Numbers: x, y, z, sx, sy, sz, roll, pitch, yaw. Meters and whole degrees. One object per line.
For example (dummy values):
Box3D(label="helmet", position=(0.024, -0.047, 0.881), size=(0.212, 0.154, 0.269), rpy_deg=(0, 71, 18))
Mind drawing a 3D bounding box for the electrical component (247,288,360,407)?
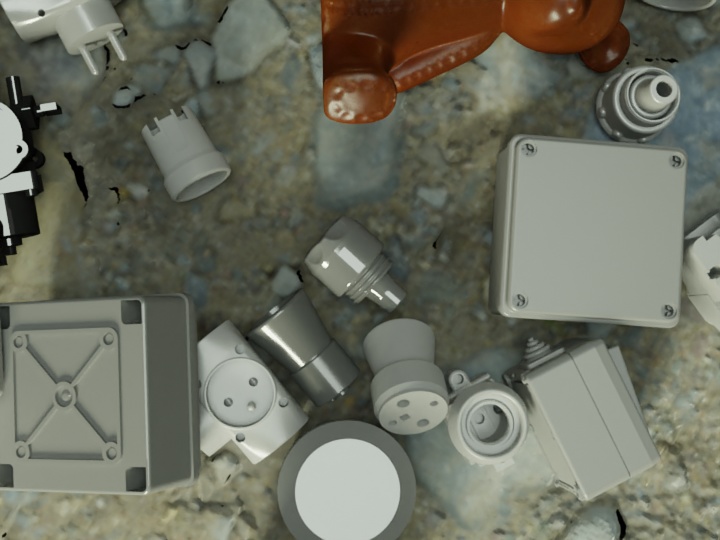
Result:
Box3D(label="electrical component", position=(-0.031, 0.049, 0.648), size=(0.044, 0.044, 0.065), rpy_deg=(-40, 95, -5))

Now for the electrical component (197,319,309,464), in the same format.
Box3D(label="electrical component", position=(-0.085, 0.084, 0.639), size=(0.079, 0.044, 0.077), rpy_deg=(-39, 91, -5))

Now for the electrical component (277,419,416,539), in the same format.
Box3D(label="electrical component", position=(-0.009, 0.128, 0.640), size=(0.080, 0.051, 0.080), rpy_deg=(0, 87, -5))

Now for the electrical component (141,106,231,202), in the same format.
Box3D(label="electrical component", position=(-0.106, -0.070, 0.649), size=(0.040, 0.040, 0.046), rpy_deg=(-29, 83, -5))

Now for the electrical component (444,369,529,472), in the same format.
Box3D(label="electrical component", position=(0.074, 0.091, 0.646), size=(0.048, 0.055, 0.066), rpy_deg=(-28, 90, -5))

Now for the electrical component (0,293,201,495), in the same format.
Box3D(label="electrical component", position=(-0.150, 0.069, 0.609), size=(0.109, 0.056, 0.108), rpy_deg=(-3, 87, 23))

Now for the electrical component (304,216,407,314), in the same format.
Box3D(label="electrical component", position=(0.000, 0.000, 0.651), size=(0.062, 0.043, 0.043), rpy_deg=(41, 85, -3))

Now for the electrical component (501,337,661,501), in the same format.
Box3D(label="electrical component", position=(0.132, 0.080, 0.648), size=(0.061, 0.062, 0.096), rpy_deg=(-26, 89, -6))

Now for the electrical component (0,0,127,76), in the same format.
Box3D(label="electrical component", position=(-0.168, -0.156, 0.645), size=(0.077, 0.043, 0.079), rpy_deg=(-28, 90, -5))

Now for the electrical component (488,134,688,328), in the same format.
Box3D(label="electrical component", position=(0.138, -0.022, 0.656), size=(0.109, 0.056, 0.108), rpy_deg=(4, 87, -4))

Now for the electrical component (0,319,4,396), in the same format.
Box3D(label="electrical component", position=(-0.296, 0.025, 0.597), size=(0.186, 0.060, 0.105), rpy_deg=(-4, 87, 11))

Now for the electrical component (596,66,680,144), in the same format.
Box3D(label="electrical component", position=(0.176, -0.105, 0.660), size=(0.048, 0.062, 0.048), rpy_deg=(0, 87, -5))

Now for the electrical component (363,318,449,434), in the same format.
Box3D(label="electrical component", position=(0.027, 0.063, 0.637), size=(0.045, 0.045, 0.055), rpy_deg=(-6, 45, -5))

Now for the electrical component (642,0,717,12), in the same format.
Box3D(label="electrical component", position=(0.202, -0.198, 0.670), size=(0.078, 0.058, 0.057), rpy_deg=(15, 83, -4))

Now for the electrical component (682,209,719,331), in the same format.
Box3D(label="electrical component", position=(0.238, 0.009, 0.663), size=(0.050, 0.056, 0.089), rpy_deg=(-37, 90, -5))
